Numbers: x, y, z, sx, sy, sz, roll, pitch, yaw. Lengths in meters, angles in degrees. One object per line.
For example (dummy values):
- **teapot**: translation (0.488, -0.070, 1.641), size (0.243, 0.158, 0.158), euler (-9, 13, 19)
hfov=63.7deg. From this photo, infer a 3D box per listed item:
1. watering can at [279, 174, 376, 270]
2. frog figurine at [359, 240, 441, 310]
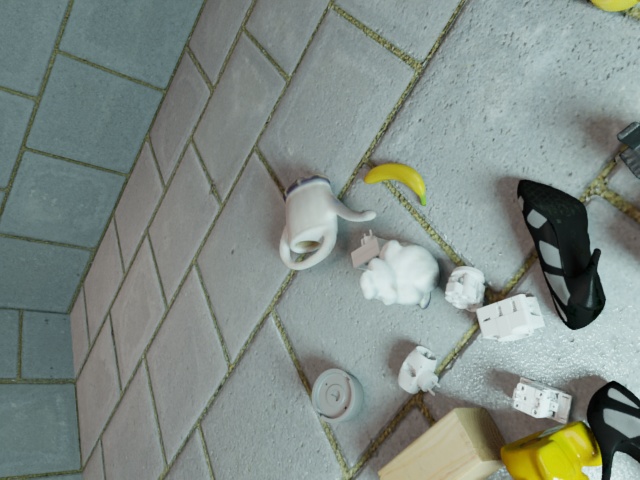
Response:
- **watering can**: translation (0.004, -0.063, 1.246), size (0.342, 0.103, 0.229), euler (-34, 53, 42)
- **frog figurine**: translation (0.146, 0.061, 0.979), size (0.121, 0.158, 0.140), euler (-37, 52, 38)
